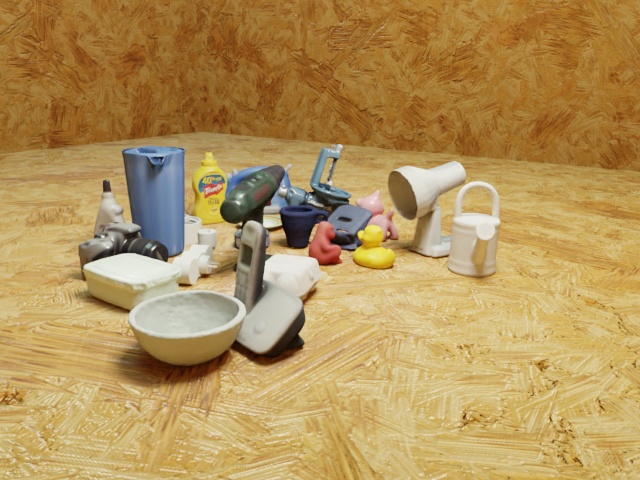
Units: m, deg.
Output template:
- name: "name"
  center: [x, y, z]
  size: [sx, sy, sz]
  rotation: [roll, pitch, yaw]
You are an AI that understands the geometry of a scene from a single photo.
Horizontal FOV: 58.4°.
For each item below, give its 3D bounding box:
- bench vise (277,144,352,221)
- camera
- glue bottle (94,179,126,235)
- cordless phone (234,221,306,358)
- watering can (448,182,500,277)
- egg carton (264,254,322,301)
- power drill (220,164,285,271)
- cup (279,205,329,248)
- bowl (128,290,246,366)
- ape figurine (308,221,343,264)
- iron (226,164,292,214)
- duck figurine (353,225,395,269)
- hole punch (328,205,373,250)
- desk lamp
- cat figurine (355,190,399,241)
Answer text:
- name: "bench vise"
  center: [-0.005, -0.151, 1.566]
  size: [0.208, 0.220, 0.121]
  rotation: [-5, 18, -20]
- name: "camera"
  center: [-0.390, 0.022, 1.161]
  size: [0.136, 0.101, 0.143]
  rotation: [9, 18, 23]
- name: "glue bottle"
  center: [-0.464, -0.048, 1.267]
  size: [0.078, 0.173, 0.037]
  rotation: [4, 17, 9]
- name: "cordless phone"
  center: [-0.086, 0.072, 0.867]
  size: [0.094, 0.185, 0.147]
  rotation: [-13, 21, -39]
- name: "watering can"
  center: [0.332, -0.025, 1.210]
  size: [0.101, 0.194, 0.172]
  rotation: [-5, 17, -18]
- name: "egg carton"
  center: [-0.062, 0.076, 1.060]
  size: [0.107, 0.069, 0.150]
  rotation: [6, 17, 16]
- name: "power drill"
  center: [-0.133, -0.043, 1.211]
  size: [0.075, 0.208, 0.230]
  rotation: [7, 17, 19]
- name: "cup"
  center: [-0.038, -0.030, 1.372]
  size: [0.117, 0.095, 0.091]
  rotation: [2, 17, 1]
- name: "bowl"
  center: [-0.191, 0.136, 0.836]
  size: [0.167, 0.075, 0.167]
  rotation: [1, 16, 0]
- name: "ape figurine"
  center: [0.012, 0.005, 1.266]
  size: [0.076, 0.092, 0.077]
  rotation: [-2, 17, -11]
- name: "iron"
  center: [-0.198, -0.156, 1.706]
  size: [0.258, 0.141, 0.118]
  rotation: [-2, 17, -12]
- name: "duck figurine"
  center: [0.120, 0.011, 1.261]
  size: [0.078, 0.086, 0.104]
  rotation: [-13, 22, -40]
- name: "hole punch"
  center: [0.066, -0.032, 1.396]
  size: [0.108, 0.091, 0.101]
  rotation: [13, 21, 36]
- name: "desk lamp"
  center: [0.260, -0.074, 1.334]
  size: [0.204, 0.214, 0.117]
  rotation: [-7, 18, -24]
- name: "cat figurine"
  center: [0.147, -0.068, 1.475]
  size: [0.067, 0.118, 0.127]
  rotation: [-10, 20, -33]
